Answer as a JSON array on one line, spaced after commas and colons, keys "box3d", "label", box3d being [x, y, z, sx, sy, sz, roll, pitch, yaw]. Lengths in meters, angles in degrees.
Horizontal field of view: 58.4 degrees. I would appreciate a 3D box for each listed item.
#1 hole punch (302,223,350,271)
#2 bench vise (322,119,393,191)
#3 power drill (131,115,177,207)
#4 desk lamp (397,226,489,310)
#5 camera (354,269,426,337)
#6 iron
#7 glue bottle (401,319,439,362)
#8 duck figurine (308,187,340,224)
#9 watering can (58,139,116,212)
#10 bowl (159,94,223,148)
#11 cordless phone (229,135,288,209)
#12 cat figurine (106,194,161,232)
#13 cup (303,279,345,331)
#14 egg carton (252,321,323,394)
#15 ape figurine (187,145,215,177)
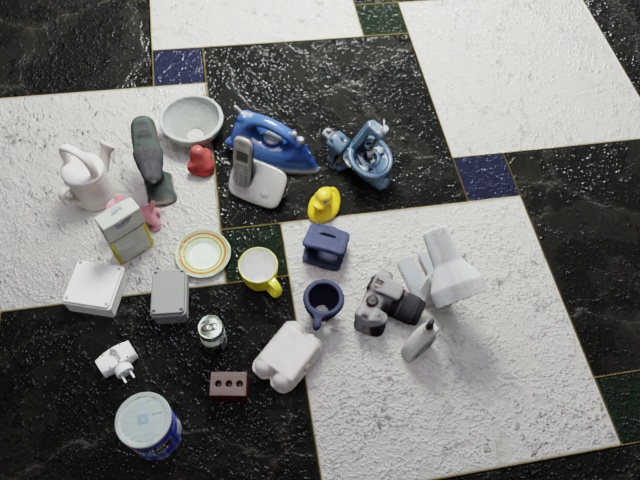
[{"box3d": [0.013, 0.005, 1.375, 0.108, 0.091, 0.101, 15, 60, 4], "label": "hole punch"}, {"box3d": [0.094, -0.231, 1.441, 0.207, 0.220, 0.121, 17, 61, 5], "label": "bench vise"}, {"box3d": [-0.400, -0.175, 1.377, 0.076, 0.208, 0.229, -15, 63, -12], "label": "power drill"}, {"box3d": [0.269, 0.076, 1.284, 0.118, 0.213, 0.203, -18, 63, -14], "label": "desk lamp"}, {"box3d": [0.163, 0.150, 1.299, 0.136, 0.101, 0.143, 24, 61, 9], "label": "camera"}, {"box3d": [-0.116, -0.263, 1.488, 0.258, 0.141, 0.119, 21, 61, 8], "label": "iron"}, {"box3d": [0.222, 0.206, 1.229, 0.078, 0.173, 0.037, -32, 67, -20], "label": "glue bottle"}, {"box3d": [0.012, -0.101, 1.438, 0.077, 0.086, 0.105, 31, 63, 13], "label": "duck figurine"}, {"box3d": [-0.560, -0.166, 1.368, 0.101, 0.194, 0.173, 9, 60, 1], "label": "watering can"}, {"box3d": [-0.340, -0.304, 1.532, 0.167, 0.075, 0.167, 2, 60, -3], "label": "bowl"}, {"box3d": [-0.153, -0.170, 1.407, 0.147, 0.185, 0.094, 19, 61, 7], "label": "cordless phone"}, {"box3d": [-0.450, -0.068, 1.364, 0.128, 0.118, 0.067, -11, 62, -10], "label": "cat figurine"}, {"box3d": [0.003, 0.159, 1.284, 0.091, 0.095, 0.118, 13, 60, 3], "label": "cup"}, {"box3d": [-0.068, 0.253, 1.240, 0.107, 0.069, 0.150, 33, 63, 14], "label": "egg carton"}, {"box3d": [-0.309, -0.210, 1.471, 0.078, 0.092, 0.076, -34, 68, -21], "label": "ape figurine"}]
